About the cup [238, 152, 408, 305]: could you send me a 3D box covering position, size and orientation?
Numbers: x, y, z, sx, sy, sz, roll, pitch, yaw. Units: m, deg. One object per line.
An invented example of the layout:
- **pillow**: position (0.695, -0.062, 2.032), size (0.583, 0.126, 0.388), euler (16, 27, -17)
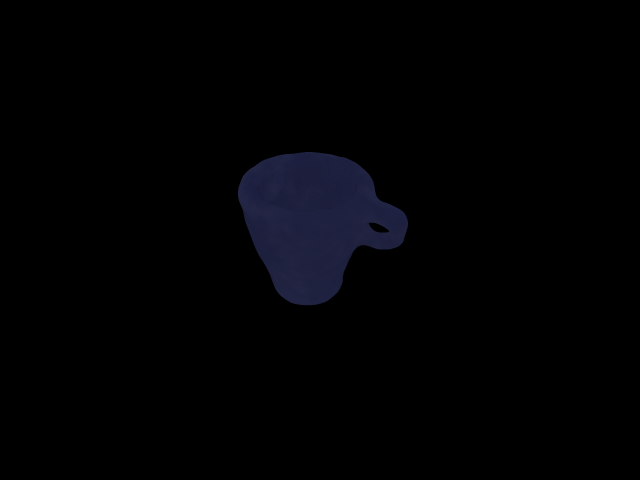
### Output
- **cup**: position (0.004, 0.001, 0.400), size (0.117, 0.095, 0.092), euler (17, 40, 22)
